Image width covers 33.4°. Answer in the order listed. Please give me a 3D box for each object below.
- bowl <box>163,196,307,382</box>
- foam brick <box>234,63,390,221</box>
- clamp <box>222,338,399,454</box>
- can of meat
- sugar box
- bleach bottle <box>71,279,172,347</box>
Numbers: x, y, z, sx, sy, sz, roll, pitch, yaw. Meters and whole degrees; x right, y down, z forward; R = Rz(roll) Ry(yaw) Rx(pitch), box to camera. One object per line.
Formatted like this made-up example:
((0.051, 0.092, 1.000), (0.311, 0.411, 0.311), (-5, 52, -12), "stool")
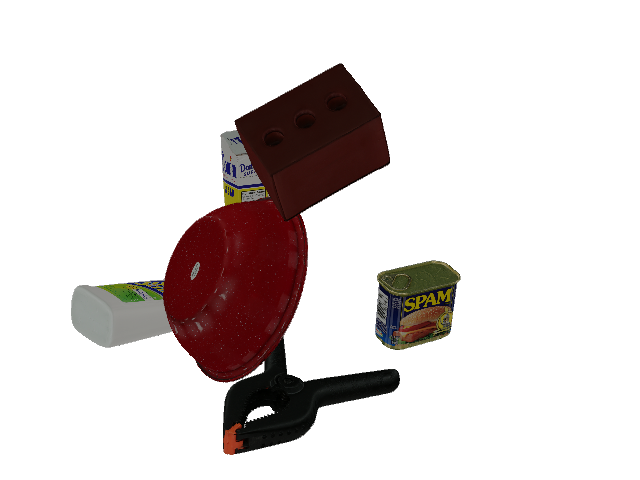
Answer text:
((-0.081, 0.031, 0.870), (0.055, 0.162, 0.162), (22, -13, -34), "bowl")
((-0.005, -0.060, 0.658), (0.078, 0.053, 0.051), (-30, -31, -6), "foam brick")
((-0.024, 0.158, 1.092), (0.165, 0.036, 0.209), (16, 30, 21), "clamp")
((0.118, 0.080, 1.317), (0.101, 0.084, 0.057), (-11, 31, -26), "can of meat")
((-0.093, -0.041, 1.326), (0.048, 0.176, 0.093), (-11, 25, -14), "sugar box")
((-0.210, 0.087, 1.475), (0.250, 0.068, 0.103), (-9, 25, -44), "bleach bottle")
